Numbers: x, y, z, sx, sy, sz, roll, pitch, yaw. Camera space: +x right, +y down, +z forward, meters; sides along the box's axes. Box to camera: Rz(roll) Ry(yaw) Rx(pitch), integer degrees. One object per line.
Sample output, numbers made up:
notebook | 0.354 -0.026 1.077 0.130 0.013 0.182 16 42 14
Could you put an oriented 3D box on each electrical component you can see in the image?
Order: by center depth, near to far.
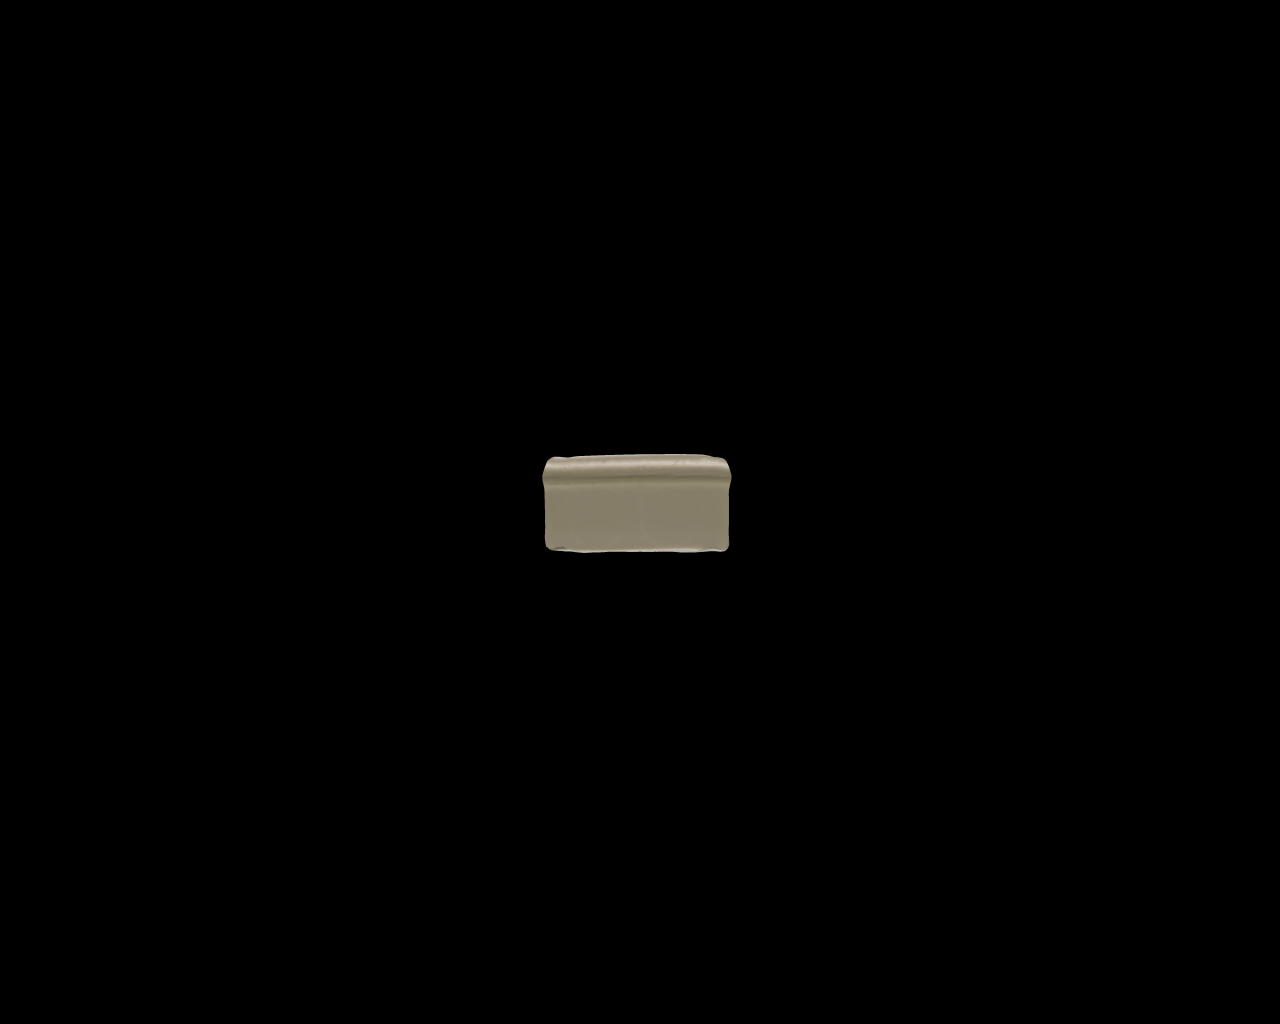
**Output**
electrical component | 0.001 -0.003 0.650 0.109 0.056 0.108 0 -2 4
